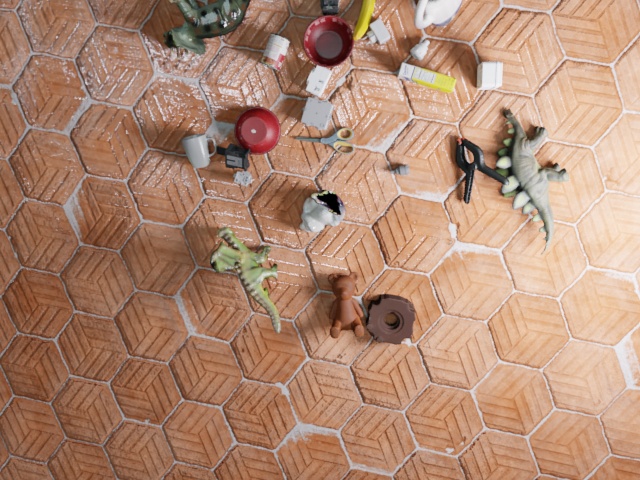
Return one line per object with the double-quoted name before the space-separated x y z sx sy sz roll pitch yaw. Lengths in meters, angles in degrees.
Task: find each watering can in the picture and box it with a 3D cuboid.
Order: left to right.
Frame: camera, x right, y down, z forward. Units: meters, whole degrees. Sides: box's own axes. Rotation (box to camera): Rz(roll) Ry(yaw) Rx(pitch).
"watering can" 0.379 -0.772 1.509 0.105 0.224 0.345 33 101 17

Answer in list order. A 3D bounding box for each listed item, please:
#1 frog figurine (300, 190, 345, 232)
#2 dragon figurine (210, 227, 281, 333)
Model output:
"frog figurine" 0.005 -0.087 1.719 0.137 0.126 0.156 24 137 -7
"dragon figurine" -0.254 0.106 1.662 0.241 0.420 0.120 20 123 -37
